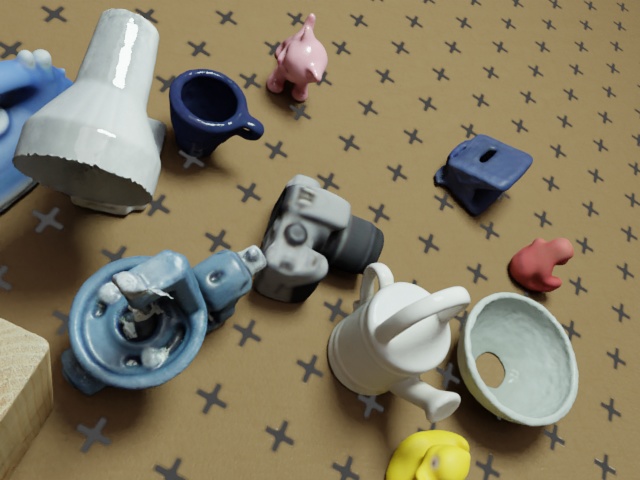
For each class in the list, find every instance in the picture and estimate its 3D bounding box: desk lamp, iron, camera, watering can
[{"bbox_3d":[-0.214,-0.108,0.574,0.118,0.213,0.203,14,59,-17],"label":"desk lamp"},{"bbox_3d":[-0.334,-0.124,0.572,0.118,0.141,0.259,38,56,-2],"label":"iron"},{"bbox_3d":[0.006,0.002,0.683,0.137,0.100,0.143,21,58,-13],"label":"camera"},{"bbox_3d":[0.094,0.104,0.613,0.101,0.193,0.173,-35,82,-33],"label":"watering can"}]

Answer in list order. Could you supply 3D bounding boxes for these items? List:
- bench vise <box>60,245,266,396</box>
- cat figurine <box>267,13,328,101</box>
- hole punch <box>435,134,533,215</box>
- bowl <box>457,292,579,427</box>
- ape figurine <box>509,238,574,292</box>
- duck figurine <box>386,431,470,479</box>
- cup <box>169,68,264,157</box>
[{"bbox_3d":[-0.139,0.042,0.526,0.121,0.219,0.208,39,56,-1],"label":"bench vise"},{"bbox_3d":[-0.024,-0.258,0.795,0.067,0.117,0.128,17,59,-15],"label":"cat figurine"},{"bbox_3d":[0.244,-0.108,0.853,0.101,0.091,0.109,47,56,4],"label":"hole punch"},{"bbox_3d":[0.235,0.155,0.721,0.168,0.074,0.167,10,61,-19],"label":"bowl"},{"bbox_3d":[0.323,0.029,0.816,0.076,0.092,0.078,15,59,-16],"label":"ape figurine"},{"bbox_3d":[0.131,0.245,0.621,0.105,0.086,0.077,-24,75,-32],"label":"duck figurine"},{"bbox_3d":[-0.131,-0.139,0.700,0.118,0.094,0.092,25,57,-10],"label":"cup"}]
